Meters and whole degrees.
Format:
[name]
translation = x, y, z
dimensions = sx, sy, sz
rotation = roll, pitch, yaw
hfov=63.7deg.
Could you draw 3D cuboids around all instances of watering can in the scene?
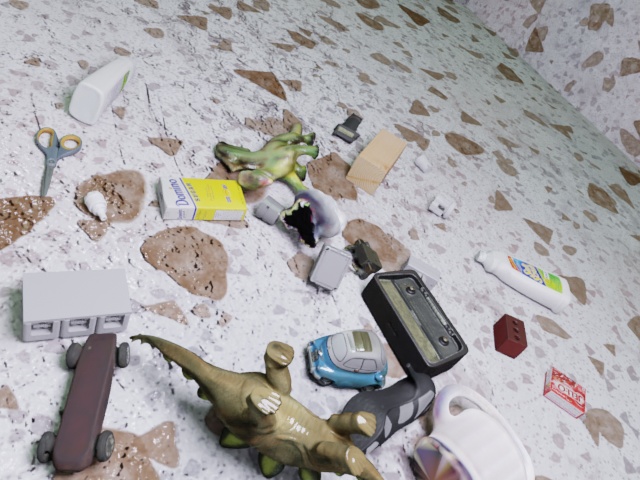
[watering can]
translation = 0.293, 0.413, 0.864
dimensions = 0.226, 0.353, 0.102
rotation = -11, -33, -37

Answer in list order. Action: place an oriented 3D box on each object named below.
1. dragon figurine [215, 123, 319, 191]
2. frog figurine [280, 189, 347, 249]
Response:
[dragon figurine]
translation = -0.137, -0.224, 1.288
dimensions = 0.242, 0.120, 0.419
rotation = 8, 31, -15
[frog figurine]
translation = 0.004, -0.058, 1.162
dimensions = 0.138, 0.121, 0.161
rotation = 22, 22, 29
